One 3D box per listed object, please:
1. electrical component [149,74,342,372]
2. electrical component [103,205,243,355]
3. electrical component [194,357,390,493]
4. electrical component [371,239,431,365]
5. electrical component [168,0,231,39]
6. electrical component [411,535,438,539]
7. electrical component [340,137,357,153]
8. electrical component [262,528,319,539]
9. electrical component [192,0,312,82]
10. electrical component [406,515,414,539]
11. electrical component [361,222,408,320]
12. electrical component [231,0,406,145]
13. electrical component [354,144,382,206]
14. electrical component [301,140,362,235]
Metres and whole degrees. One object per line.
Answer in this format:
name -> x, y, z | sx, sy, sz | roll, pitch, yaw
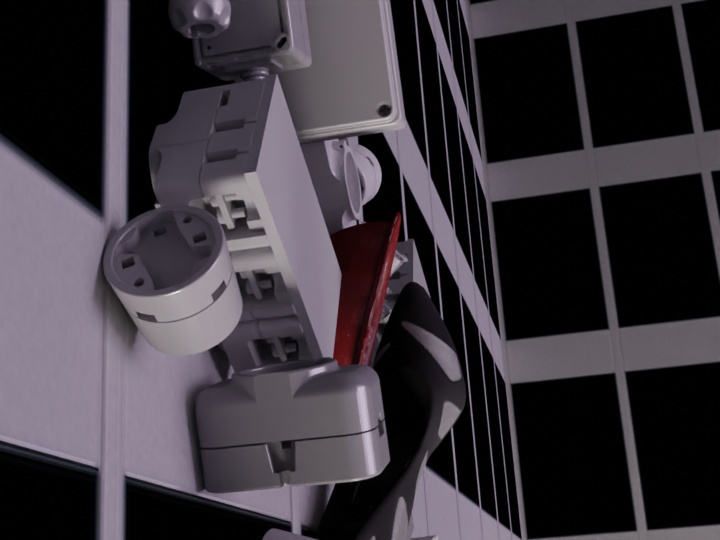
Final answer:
electrical component -> -0.061, -0.018, 0.600 | 0.089, 0.062, 0.150 | -85, 163, -47
electrical component -> -0.083, 0.006, 0.493 | 0.047, 0.055, 0.055 | 76, 12, -47
electrical component -> -0.036, 0.080, 0.571 | 0.054, 0.095, 0.059 | -12, 95, -79
electrical component -> 0.035, 0.055, 1.035 | 0.150, 0.062, 0.089 | 71, 17, -47
electrical component -> -0.093, -0.164, 0.607 | 0.035, 0.035, 0.061 | 40, 41, -74
electrical component -> 0.037, 0.249, 0.914 | 0.081, 0.064, 0.042 | 23, 59, -77
electrical component -> -0.033, -0.140, 0.856 | 0.075, 0.047, 0.083 | -82, 161, -54
electrical component -> -0.032, 0.210, 0.651 | 0.099, 0.064, 0.099 | 2, 90, -69
electrical component -> -0.067, -0.156, 0.659 | 0.061, 0.062, 0.096 | 0, 82, -79
electrical component -> 0.012, 0.188, 0.867 | 0.065, 0.047, 0.076 | -46, 128, -76
electrical component -> 0.000, 0.000, 0.855 | 0.081, 0.063, 0.042 | 42, 10, 5
electrical component -> -0.030, -0.141, 0.717 | 0.056, 0.109, 0.108 | -10, 92, -82
electrical component -> -0.014, -0.075, 0.897 | 0.047, 0.055, 0.055 | -52, 134, -69
electrical component -> -0.032, -0.060, 0.787 | 0.050, 0.056, 0.089 | -74, 154, -64
